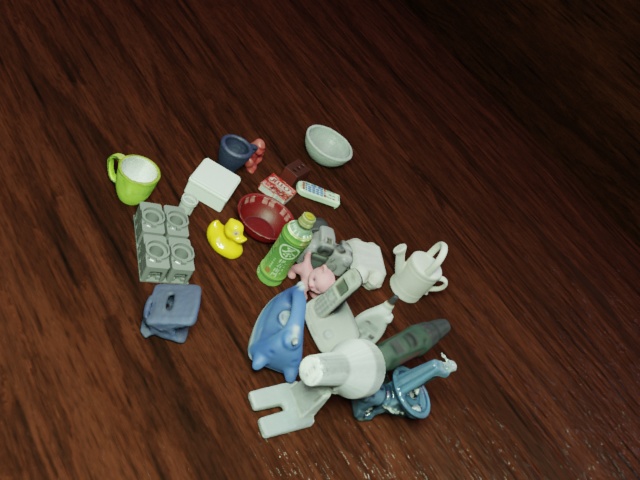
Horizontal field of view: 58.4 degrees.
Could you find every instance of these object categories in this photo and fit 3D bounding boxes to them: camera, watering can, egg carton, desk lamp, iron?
[{"bbox_3d":[0.014,0.005,1.512,0.143,0.100,0.136,18,42,-22],"label":"camera"},{"bbox_3d":[0.276,0.076,1.565,0.173,0.194,0.101,17,42,-23],"label":"watering can"},{"bbox_3d":[0.120,0.065,1.557,0.107,0.069,0.150,15,43,-26],"label":"egg carton"},{"bbox_3d":[-0.001,0.285,1.123,0.204,0.213,0.117,-3,52,-39],"label":"desk lamp"},{"bbox_3d":[-0.068,0.171,1.247,0.119,0.141,0.258,25,40,-15],"label":"iron"}]

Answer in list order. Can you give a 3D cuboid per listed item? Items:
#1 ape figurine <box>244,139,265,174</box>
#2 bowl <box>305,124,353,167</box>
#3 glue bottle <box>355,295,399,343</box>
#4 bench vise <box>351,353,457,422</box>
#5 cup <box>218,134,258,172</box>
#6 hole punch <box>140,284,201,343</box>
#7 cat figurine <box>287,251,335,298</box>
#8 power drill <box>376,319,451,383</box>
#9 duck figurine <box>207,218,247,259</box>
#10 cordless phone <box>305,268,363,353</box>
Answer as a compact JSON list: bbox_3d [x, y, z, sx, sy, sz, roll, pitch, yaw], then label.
[{"bbox_3d":[-0.186,-0.248,1.625,0.078,0.092,0.076,-19,63,-47],"label":"ape figurine"},{"bbox_3d":[0.017,-0.288,1.836,0.168,0.074,0.167,21,41,-19],"label":"bowl"},{"bbox_3d":[0.138,0.185,1.365,0.078,0.173,0.037,37,38,1],"label":"glue bottle"},{"bbox_3d":[0.179,0.322,1.218,0.208,0.219,0.121,-2,52,-39],"label":"bench vise"},{"bbox_3d":[-0.231,-0.227,1.567,0.118,0.095,0.091,-12,59,-44],"label":"cup"},{"bbox_3d":[-0.297,0.139,1.144,0.101,0.091,0.108,20,41,-20],"label":"hole punch"},{"bbox_3d":[-0.011,0.087,1.395,0.067,0.117,0.127,-5,54,-40],"label":"cat figurine"},{"bbox_3d":[0.167,0.262,1.279,0.230,0.208,0.075,-13,59,-44],"label":"power drill"},{"bbox_3d":[-0.217,-0.017,1.369,0.104,0.086,0.078,45,39,10],"label":"duck figurine"},{"bbox_3d":[0.050,0.164,1.309,0.094,0.185,0.147,-2,52,-39],"label":"cordless phone"}]
